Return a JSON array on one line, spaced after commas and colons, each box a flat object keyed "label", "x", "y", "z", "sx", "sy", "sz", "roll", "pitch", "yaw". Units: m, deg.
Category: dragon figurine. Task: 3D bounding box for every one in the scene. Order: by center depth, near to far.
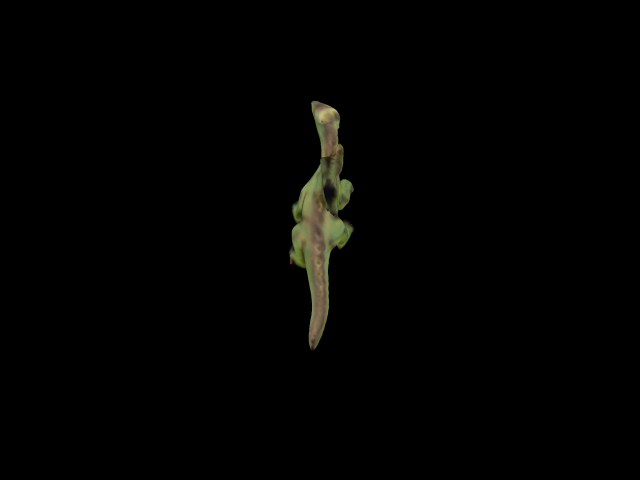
[{"label": "dragon figurine", "x": 0.003, "y": -0.043, "z": 0.850, "sx": 0.122, "sy": 0.418, "sz": 0.238, "roll": 0, "pitch": -23, "yaw": 0}]
